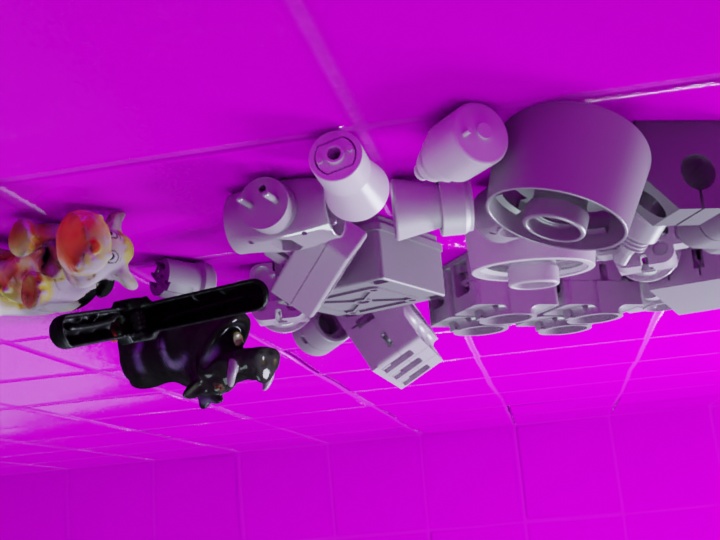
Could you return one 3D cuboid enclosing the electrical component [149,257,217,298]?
[{"bbox_3d":[-0.154,0.010,0.935,0.046,0.040,0.040,14,158,-39],"label":"electrical component"}]

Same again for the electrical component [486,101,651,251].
[{"bbox_3d":[0.129,-0.055,0.678,0.099,0.064,0.099,15,162,5],"label":"electrical component"}]

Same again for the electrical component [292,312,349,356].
[{"bbox_3d":[-0.038,0.059,1.144,0.055,0.055,0.047,3,160,-30],"label":"electrical component"}]

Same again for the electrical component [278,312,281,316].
[{"bbox_3d":[-0.081,0.036,1.076,0.061,0.035,0.035,1,165,-13],"label":"electrical component"}]

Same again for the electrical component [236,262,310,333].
[{"bbox_3d":[-0.072,0.026,0.991,0.078,0.058,0.057,-6,163,4],"label":"electrical component"}]

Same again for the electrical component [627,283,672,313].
[{"bbox_3d":[0.301,0.014,1.097,0.077,0.044,0.079,-14,163,32],"label":"electrical component"}]

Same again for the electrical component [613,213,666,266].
[{"bbox_3d":[0.220,-0.031,0.854,0.035,0.035,0.061,3,127,-30],"label":"electrical component"}]

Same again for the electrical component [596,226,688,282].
[{"bbox_3d":[0.238,-0.022,0.901,0.078,0.058,0.057,-9,163,18],"label":"electrical component"}]

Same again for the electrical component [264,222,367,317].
[{"bbox_3d":[-0.047,-0.016,0.821,0.065,0.077,0.047,-57,178,33],"label":"electrical component"}]

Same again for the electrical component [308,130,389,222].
[{"bbox_3d":[-0.009,-0.062,0.689,0.044,0.044,0.065,-8,161,11],"label":"electrical component"}]

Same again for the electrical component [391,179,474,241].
[{"bbox_3d":[0.051,-0.045,0.767,0.055,0.045,0.045,-5,166,-1],"label":"electrical component"}]

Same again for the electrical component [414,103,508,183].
[{"bbox_3d":[0.058,-0.073,0.664,0.040,0.040,0.078,2,164,-27],"label":"electrical component"}]

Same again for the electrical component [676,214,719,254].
[{"bbox_3d":[0.292,-0.046,0.829,0.095,0.053,0.059,1,165,-24],"label":"electrical component"}]

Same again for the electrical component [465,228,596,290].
[{"bbox_3d":[0.138,-0.017,0.865,0.108,0.060,0.108,-2,169,0],"label":"electrical component"}]

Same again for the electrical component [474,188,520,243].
[{"bbox_3d":[0.134,-0.049,0.778,0.079,0.044,0.077,1,165,-23],"label":"electrical component"}]

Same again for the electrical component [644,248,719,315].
[{"bbox_3d":[0.318,-0.006,0.981,0.089,0.061,0.150,-11,165,24],"label":"electrical component"}]

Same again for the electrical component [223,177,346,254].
[{"bbox_3d":[-0.059,-0.042,0.746,0.077,0.043,0.079,-9,166,17],"label":"electrical component"}]

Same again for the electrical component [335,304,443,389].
[{"bbox_3d":[0.029,0.055,1.054,0.062,0.089,0.150,-36,162,3],"label":"electrical component"}]

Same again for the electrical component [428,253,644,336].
[{"bbox_3d":[0.172,0.025,1.061,0.186,0.060,0.105,1,165,-22],"label":"electrical component"}]

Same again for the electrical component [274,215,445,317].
[{"bbox_3d":[0.000,0.000,0.909,0.109,0.056,0.109,-13,164,31],"label":"electrical component"}]
